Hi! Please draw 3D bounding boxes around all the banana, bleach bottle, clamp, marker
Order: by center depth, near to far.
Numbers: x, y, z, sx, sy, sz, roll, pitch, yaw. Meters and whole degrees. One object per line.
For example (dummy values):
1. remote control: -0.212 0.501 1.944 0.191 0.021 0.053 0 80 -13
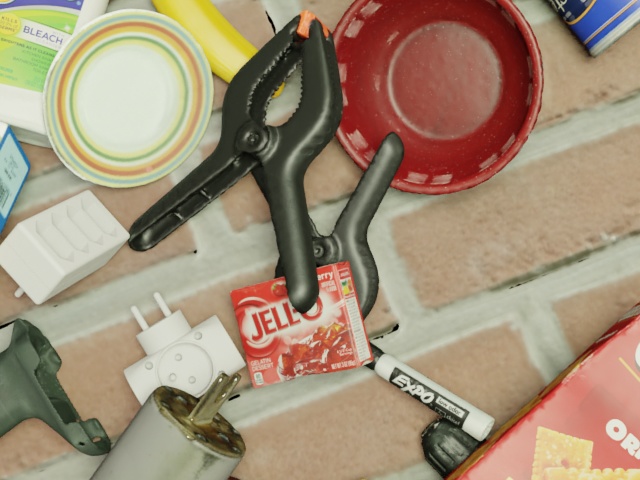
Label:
1. clamp: -0.049 -0.063 0.761 0.165 0.036 0.210 11 80 29
2. marker: 0.070 0.105 0.770 0.121 0.020 0.020 31 81 25
3. clamp: -0.005 0.001 0.781 0.120 0.039 0.171 9 92 27
4. bleach bottle: -0.203 -0.200 0.783 0.102 0.068 0.251 15 81 -11
5. banana: -0.094 -0.189 0.804 0.069 0.037 0.198 -23 86 -7

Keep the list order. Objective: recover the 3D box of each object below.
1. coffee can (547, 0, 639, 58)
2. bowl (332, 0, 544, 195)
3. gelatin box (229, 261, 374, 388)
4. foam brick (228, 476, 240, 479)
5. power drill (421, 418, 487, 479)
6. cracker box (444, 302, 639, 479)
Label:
1. coffee can: 0.202 -0.223 0.798 0.102 0.103 0.140 -39 87 -8
2. bowl: 0.086 -0.116 0.782 0.162 0.055 0.162 4 101 19
3. gelatin box: -0.014 0.060 0.752 0.089 0.030 0.073 -14 88 26
4. foam brick: -0.046 0.201 0.736 0.078 0.051 0.053 21 79 41
5. power drill: 0.192 0.151 0.776 0.184 0.057 0.187 44 83 8
6. cracker box: 0.205 0.162 0.707 0.213 0.072 0.164 -40 82 -7
